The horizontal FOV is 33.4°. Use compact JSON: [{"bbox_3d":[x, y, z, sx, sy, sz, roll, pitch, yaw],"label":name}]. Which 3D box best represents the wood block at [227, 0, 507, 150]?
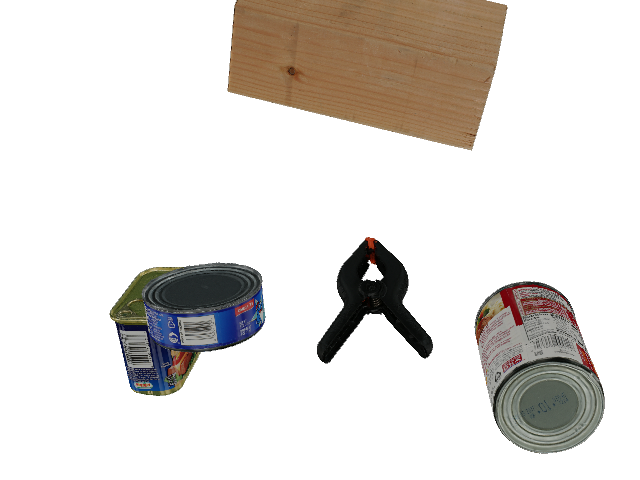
[{"bbox_3d":[0.038,-0.155,0.869,0.206,0.091,0.090,14,46,4],"label":"wood block"}]

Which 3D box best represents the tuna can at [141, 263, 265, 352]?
[{"bbox_3d":[-0.082,0.047,0.760,0.086,0.034,0.086,-5,20,2],"label":"tuna can"}]

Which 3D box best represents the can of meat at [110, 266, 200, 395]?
[{"bbox_3d":[-0.150,0.085,1.004,0.057,0.084,0.102,0,26,13],"label":"can of meat"}]

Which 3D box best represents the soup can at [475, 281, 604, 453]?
[{"bbox_3d":[0.137,0.078,0.676,0.068,0.068,0.102,0,24,2],"label":"soup can"}]

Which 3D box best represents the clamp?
[{"bbox_3d":[0.067,0.067,1.160,0.120,0.171,0.039,7,-41,6],"label":"clamp"}]
